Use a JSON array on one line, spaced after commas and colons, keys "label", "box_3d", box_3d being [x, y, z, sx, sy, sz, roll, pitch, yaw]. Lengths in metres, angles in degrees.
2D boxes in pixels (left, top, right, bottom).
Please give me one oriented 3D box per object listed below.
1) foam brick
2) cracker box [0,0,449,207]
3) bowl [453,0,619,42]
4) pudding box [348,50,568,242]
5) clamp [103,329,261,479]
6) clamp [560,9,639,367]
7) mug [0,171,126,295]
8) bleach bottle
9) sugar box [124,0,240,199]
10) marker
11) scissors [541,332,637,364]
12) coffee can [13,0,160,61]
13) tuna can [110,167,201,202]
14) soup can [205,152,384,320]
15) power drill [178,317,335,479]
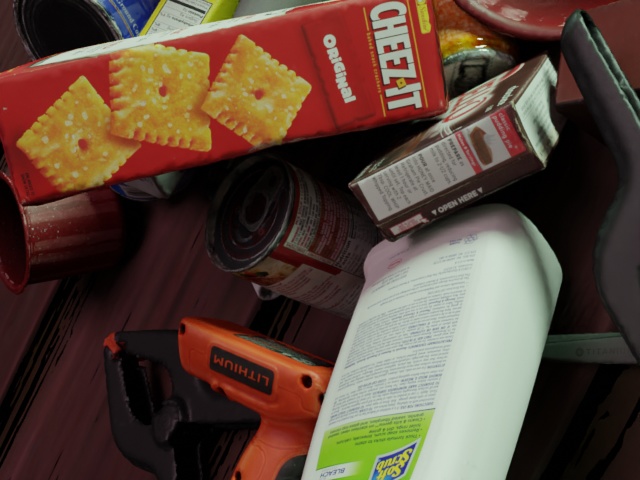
[{"label": "foam brick", "box_3d": [0.157, -0.080, 0.499, 0.078, 0.052, 0.051, -6, 67, 46]}, {"label": "cracker box", "box_3d": [-0.052, -0.082, 0.579, 0.164, 0.213, 0.072, -110, 9, -77]}, {"label": "bowl", "box_3d": [0.128, -0.185, 0.547, 0.162, 0.055, 0.162, 7, 106, 24]}, {"label": "pudding box", "box_3d": [0.074, -0.049, 0.532, 0.090, 0.039, 0.113, -27, 12, 28]}, {"label": "clamp", "box_3d": [-0.076, 0.112, 0.671, 0.165, 0.036, 0.210, -52, 45, 13]}, {"label": "clamp", "box_3d": [0.161, -0.020, 0.430, 0.120, 0.039, 0.171, -7, 87, 40]}, {"label": "mug", "box_3d": [-0.201, -0.023, 0.811, 0.093, 0.081, 0.117, 5, 104, 56]}, {"label": "bleach bottle", "box_3d": [0.033, 0.090, 0.454, 0.103, 0.068, 0.250, -24, 26, 38]}, {"label": "sugar box", "box_3d": [-0.089, -0.122, 0.730, 0.048, 0.093, 0.176, 21, 75, 14]}, {"label": "marker", "box_3d": [-0.053, -0.005, 0.717, 0.020, 0.020, 0.121, -50, 42, 18]}, {"label": "scissors", "box_3d": [0.166, 0.030, 0.462, 0.202, 0.016, 0.096, 16, 87, 49]}, {"label": "coffee can", "box_3d": [-0.137, -0.178, 0.779, 0.103, 0.102, 0.140, -10, 31, 44]}, {"label": "tuna can", "box_3d": [-0.128, -0.074, 0.788, 0.086, 0.033, 0.086, -3, 69, 8]}, {"label": "soup can", "box_3d": [-0.004, 0.001, 0.596, 0.069, 0.102, 0.068, -24, 55, 39]}, {"label": "power drill", "box_3d": [-0.064, 0.141, 0.583, 0.185, 0.057, 0.188, 17, 93, 27]}]
